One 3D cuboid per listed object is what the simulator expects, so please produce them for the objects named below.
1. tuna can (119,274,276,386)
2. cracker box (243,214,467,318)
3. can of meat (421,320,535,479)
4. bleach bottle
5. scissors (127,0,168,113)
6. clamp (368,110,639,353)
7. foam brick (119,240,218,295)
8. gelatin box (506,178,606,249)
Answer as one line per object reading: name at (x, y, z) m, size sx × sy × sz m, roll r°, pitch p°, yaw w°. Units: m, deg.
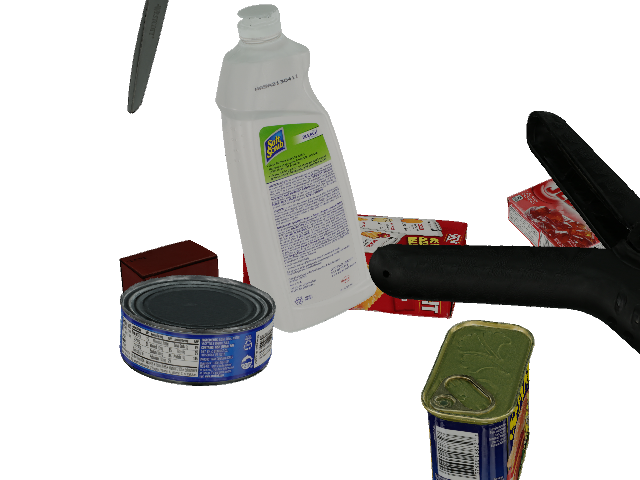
tuna can at (-0.068, 0.049, 0.592) m, size 0.086 × 0.034 × 0.086 m, roll 5°, pitch 17°, yaw -2°
cracker box at (0.041, 0.023, 1.127) m, size 0.214 × 0.072 × 0.164 m, roll 5°, pitch 15°, yaw 11°
can of meat at (0.103, 0.114, 0.682) m, size 0.057 × 0.084 × 0.102 m, roll 5°, pitch 30°, yaw 19°
bleach bottle at (-0.021, -0.057, 0.818) m, size 0.102 × 0.251 × 0.068 m, roll -25°, pitch 33°, yaw -27°
scissors at (-0.091, -0.186, 0.740) m, size 0.096 × 0.202 × 0.016 m, roll -4°, pitch -12°, yaw -7°
clamp at (0.138, 0.016, 0.489) m, size 0.210 × 0.036 × 0.164 m, roll 32°, pitch 49°, yaw 32°
foam brick at (-0.140, 0.038, 0.994) m, size 0.078 × 0.051 × 0.053 m, roll -16°, pitch 26°, yaw -31°
gelatin box at (0.213, -0.018, 0.911) m, size 0.073 × 0.030 × 0.089 m, roll -23°, pitch 45°, yaw -13°
